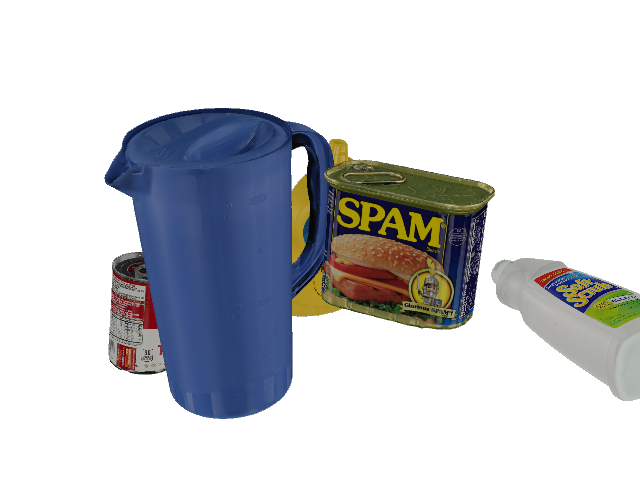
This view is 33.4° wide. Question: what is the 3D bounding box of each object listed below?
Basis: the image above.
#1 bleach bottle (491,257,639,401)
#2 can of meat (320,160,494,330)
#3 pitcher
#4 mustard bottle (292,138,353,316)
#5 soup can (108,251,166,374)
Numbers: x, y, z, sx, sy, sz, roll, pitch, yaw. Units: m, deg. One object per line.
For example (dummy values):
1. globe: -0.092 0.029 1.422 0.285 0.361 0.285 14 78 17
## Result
1. bleach bottle: 0.243 0.069 1.033 0.102 0.068 0.251 -15 22 -22
2. can of meat: 0.051 0.003 0.664 0.102 0.084 0.057 13 22 23
3. pitcher: -0.073 0.018 0.883 0.149 0.243 0.144 5 28 16
4. mustard bottle: 0.006 -0.016 1.122 0.096 0.192 0.058 -9 32 -31
5. soup can: -0.171 0.071 1.038 0.068 0.102 0.068 6 21 -3
